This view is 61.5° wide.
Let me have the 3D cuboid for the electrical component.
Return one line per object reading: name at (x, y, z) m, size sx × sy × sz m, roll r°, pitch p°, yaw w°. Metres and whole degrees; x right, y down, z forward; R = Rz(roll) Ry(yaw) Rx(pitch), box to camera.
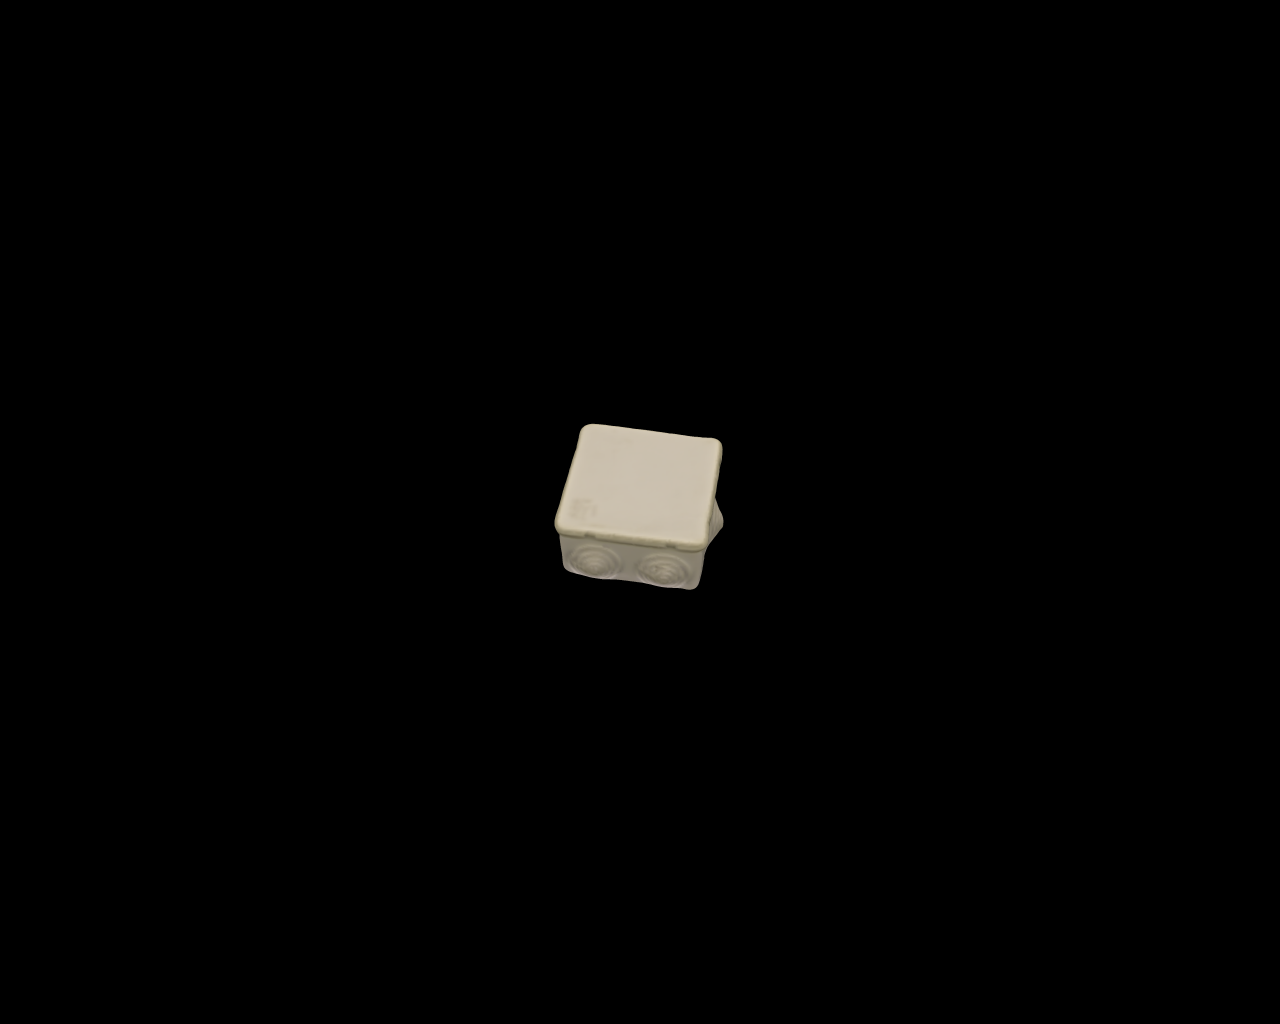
electrical component at (0.001, -0.003, 0.650) m, size 0.100 × 0.100 × 0.048 m, roll 7°, pitch -40°, yaw 6°
